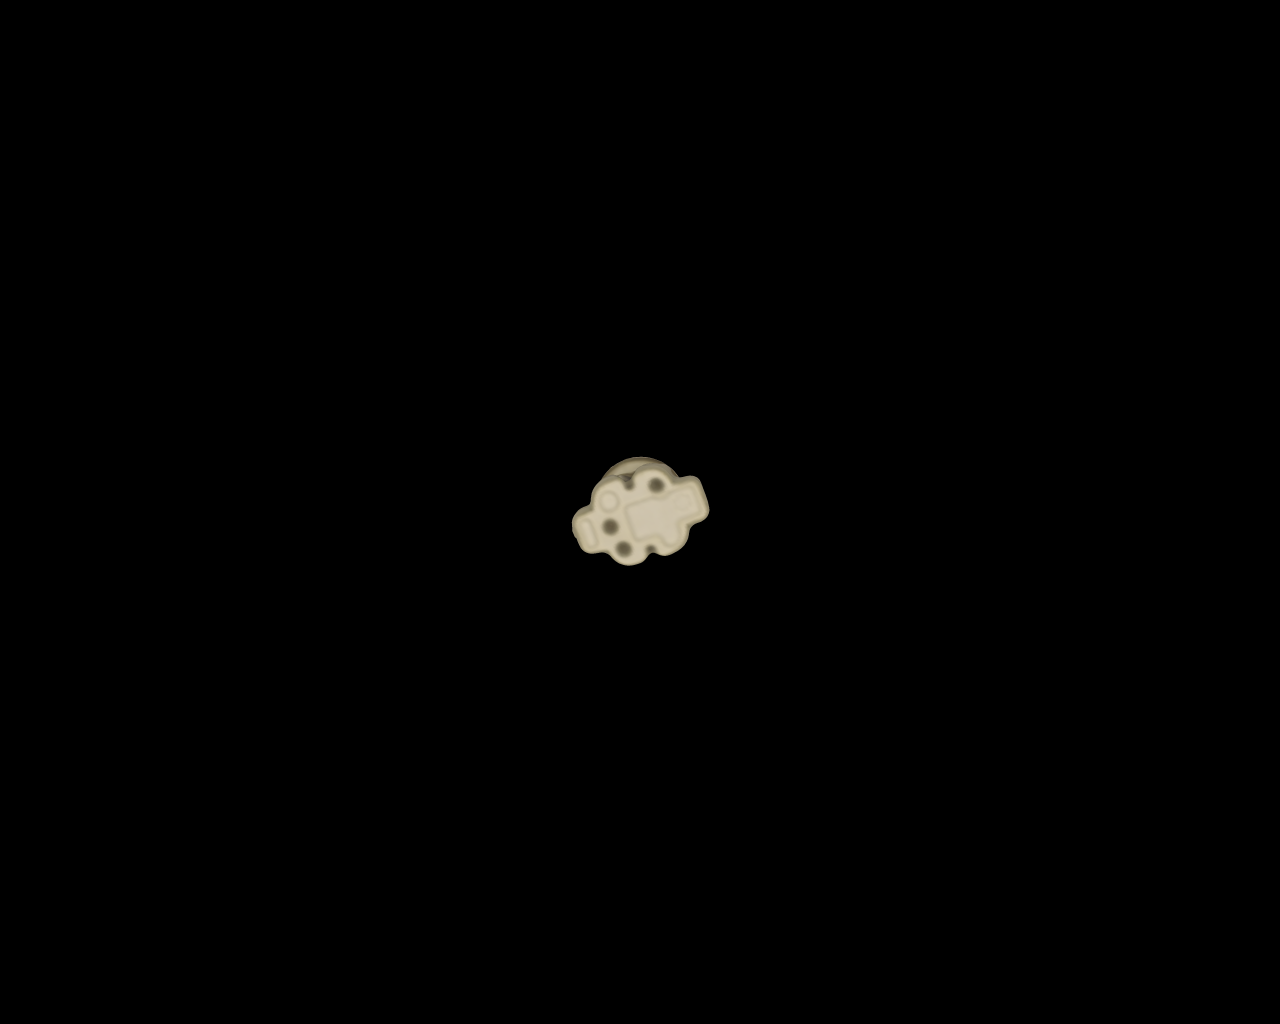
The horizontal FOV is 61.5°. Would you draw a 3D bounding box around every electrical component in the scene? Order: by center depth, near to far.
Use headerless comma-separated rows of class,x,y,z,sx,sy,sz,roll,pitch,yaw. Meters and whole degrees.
electrical component,0.001,-0.003,0.650,0.078,0.058,0.057,-18,11,4
